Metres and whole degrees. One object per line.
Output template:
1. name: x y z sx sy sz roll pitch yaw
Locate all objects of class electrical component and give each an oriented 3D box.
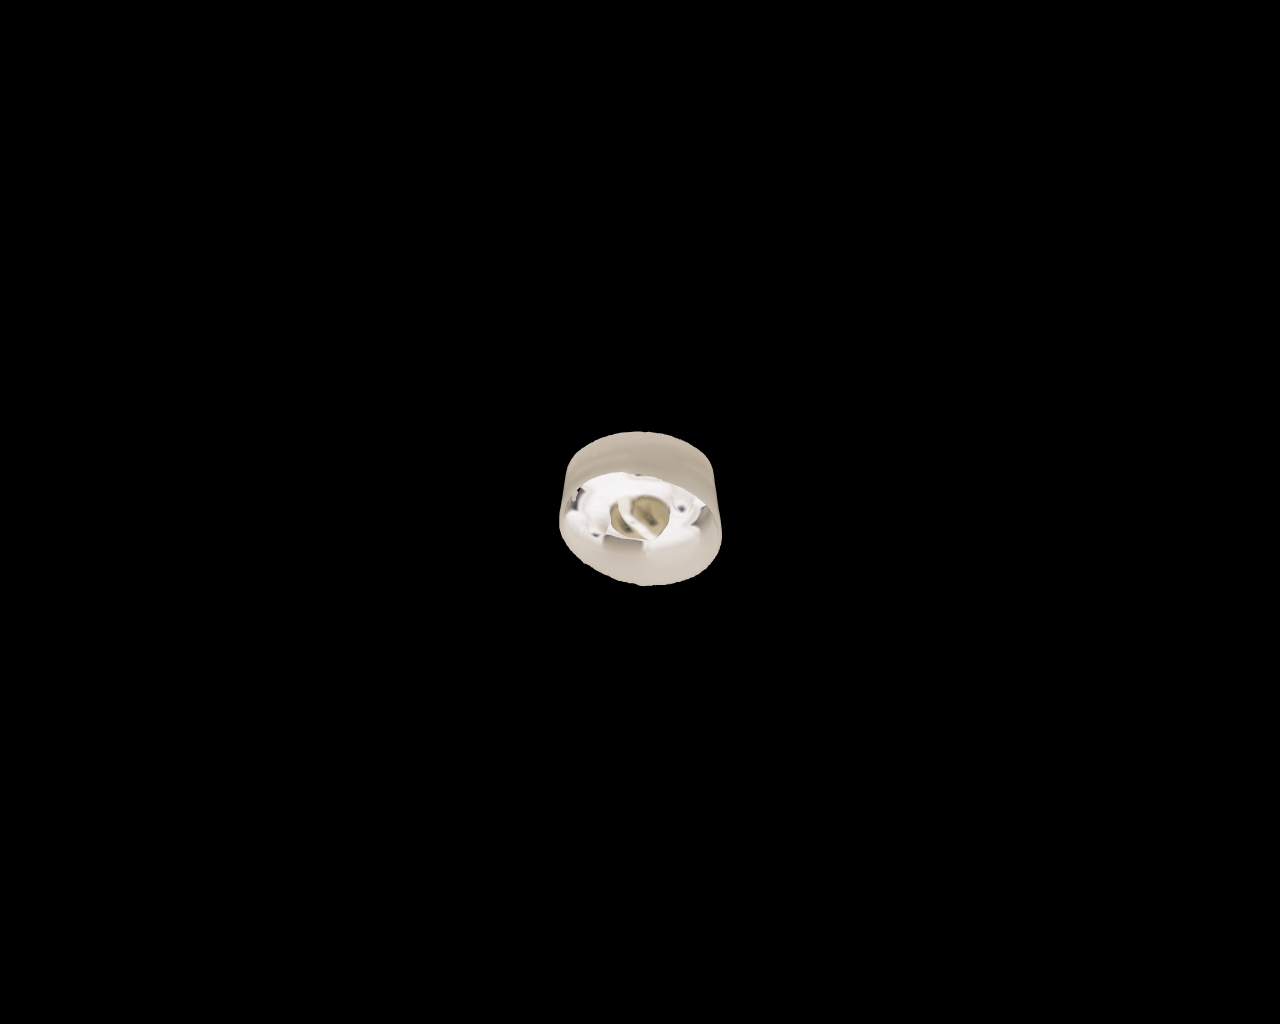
1. electrical component: 0.001 -0.003 0.650 0.099 0.064 0.099 0 -32 0
